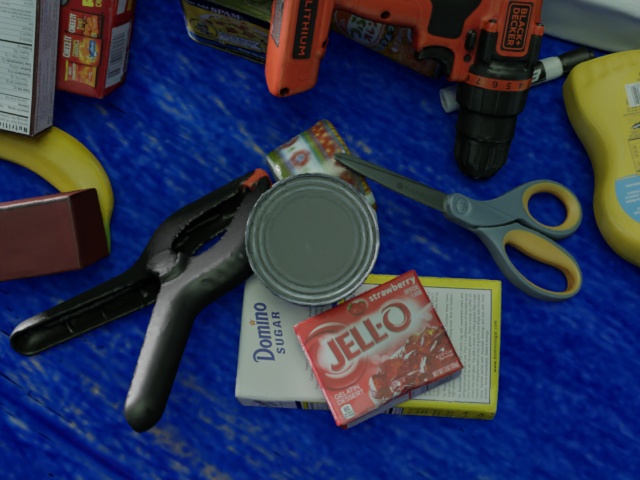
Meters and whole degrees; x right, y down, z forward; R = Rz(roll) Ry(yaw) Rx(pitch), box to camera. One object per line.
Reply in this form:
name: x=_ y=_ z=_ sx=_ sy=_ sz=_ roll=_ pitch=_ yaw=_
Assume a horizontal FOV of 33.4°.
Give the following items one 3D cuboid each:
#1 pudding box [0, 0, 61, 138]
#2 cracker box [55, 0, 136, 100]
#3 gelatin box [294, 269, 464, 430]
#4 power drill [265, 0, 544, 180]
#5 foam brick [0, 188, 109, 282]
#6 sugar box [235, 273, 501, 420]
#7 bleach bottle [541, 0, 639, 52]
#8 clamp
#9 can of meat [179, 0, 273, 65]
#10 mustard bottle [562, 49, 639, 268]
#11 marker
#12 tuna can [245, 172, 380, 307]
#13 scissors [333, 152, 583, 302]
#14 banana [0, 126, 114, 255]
pudding box: x=-0.229 y=-0.134 z=0.738 sx=0.090 sy=0.039 sz=0.113 roll=12 pitch=114 yaw=6
cracker box: x=-0.238 y=-0.208 z=0.772 sx=0.214 sy=0.072 sz=0.164 roll=13 pitch=112 yaw=5
gelatin box: x=0.037 y=0.071 z=0.692 sx=0.089 sy=0.030 sz=0.073 roll=-24 pitch=72 yaw=-4
power drill: x=0.059 y=-0.131 z=0.733 sx=0.187 sy=0.057 sz=0.184 roll=1 pitch=113 yaw=-14
foam brick: x=-0.194 y=-0.004 z=0.741 sx=0.078 sy=0.053 sz=0.051 roll=-9 pitch=98 yaw=12
sugar box: x=0.034 y=0.072 z=0.733 sx=0.176 sy=0.048 sz=0.093 roll=3 pitch=73 yaw=6
bleach bottle: x=0.242 y=-0.270 z=0.826 sx=0.102 sy=0.068 sz=0.250 roll=17 pitch=71 yaw=8
clamp: x=-0.096 y=0.033 z=0.721 sx=0.209 sy=0.036 sz=0.165 roll=-42 pitch=40 yaw=-17
can of meat: x=-0.056 y=-0.176 z=0.790 sx=0.102 sy=0.084 sz=0.057 roll=21 pitch=74 yaw=7
mustard bottle: x=0.240 y=-0.039 z=0.756 sx=0.096 sy=0.058 sz=0.191 roll=-8 pitch=72 yaw=-7
marker: x=0.150 y=-0.122 z=0.803 sx=0.121 sy=0.020 sz=0.020 roll=-17 pitch=73 yaw=-4
tuna can: x=-0.005 y=0.001 z=0.692 sx=0.086 sy=0.034 sz=0.086 roll=0 pitch=84 yaw=1
scissors: x=0.109 y=-0.033 z=0.744 sx=0.201 sy=0.016 sz=0.096 roll=36 pitch=64 yaw=-11
banana: x=-0.226 y=-0.061 z=0.782 sx=0.198 sy=0.037 sz=0.069 roll=26 pitch=75 yaw=9
